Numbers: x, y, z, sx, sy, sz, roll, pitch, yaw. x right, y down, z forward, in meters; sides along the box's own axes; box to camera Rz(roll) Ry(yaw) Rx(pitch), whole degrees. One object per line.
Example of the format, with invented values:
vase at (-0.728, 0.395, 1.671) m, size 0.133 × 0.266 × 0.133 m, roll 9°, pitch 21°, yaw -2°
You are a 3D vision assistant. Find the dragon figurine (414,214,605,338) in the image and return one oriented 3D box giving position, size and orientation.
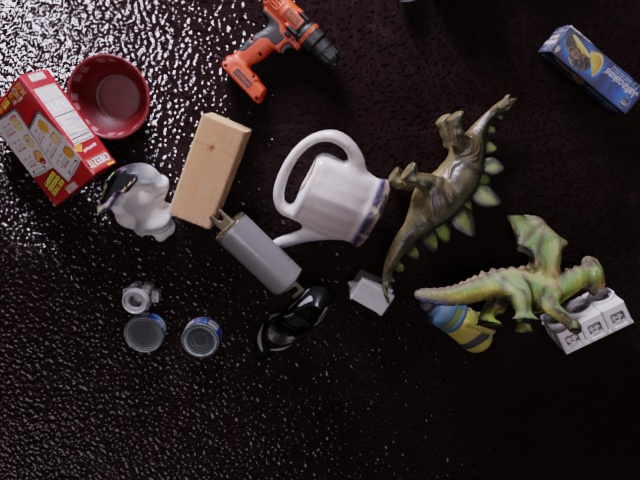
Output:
dragon figurine at (0.407, 0.062, 1.058) m, size 0.410 × 0.120 × 0.247 m, roll 16°, pitch 69°, yaw -6°

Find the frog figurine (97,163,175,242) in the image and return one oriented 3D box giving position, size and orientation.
frog figurine at (-0.356, -0.077, 1.054) m, size 0.137 × 0.125 × 0.157 m, roll -49°, pitch 136°, yaw 3°

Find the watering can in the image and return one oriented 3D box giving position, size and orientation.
watering can at (0.003, -0.053, 1.050) m, size 0.224 × 0.106 × 0.341 m, roll 23°, pitch 116°, yaw -5°
